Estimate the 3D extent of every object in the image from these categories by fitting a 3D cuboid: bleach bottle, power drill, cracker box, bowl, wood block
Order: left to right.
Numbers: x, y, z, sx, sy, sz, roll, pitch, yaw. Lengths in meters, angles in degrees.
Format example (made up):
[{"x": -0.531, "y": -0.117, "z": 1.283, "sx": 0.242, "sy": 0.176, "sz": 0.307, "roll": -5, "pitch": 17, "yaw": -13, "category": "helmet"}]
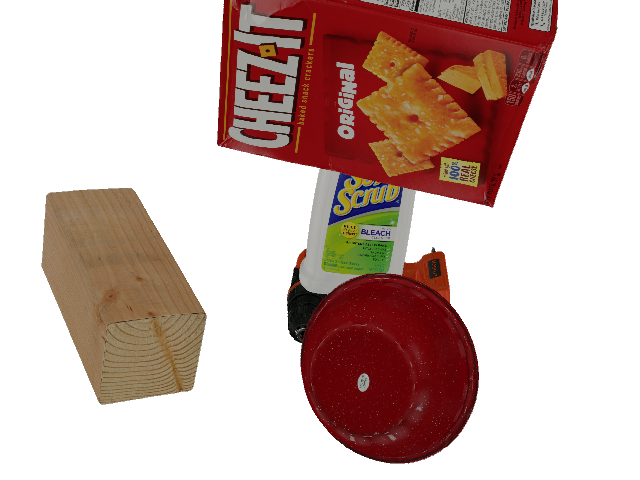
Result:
[{"x": -0.187, "y": 0.044, "z": 0.986, "sx": 0.090, "sy": 0.091, "sz": 0.206, "roll": -5, "pitch": 36, "yaw": -28, "category": "wood block"}, {"x": 0.040, "y": -0.073, "z": 0.993, "sx": 0.102, "sy": 0.251, "sz": 0.068, "roll": 4, "pitch": 22, "yaw": -2, "category": "bleach bottle"}, {"x": 0.055, "y": 0.062, "z": 1.242, "sx": 0.187, "sy": 0.057, "sz": 0.184, "roll": 1, "pitch": 28, "yaw": 3, "category": "power drill"}, {"x": 0.044, "y": 0.109, "z": 0.871, "sx": 0.162, "sy": 0.162, "sz": 0.055, "roll": 0, "pitch": 5, "yaw": 27, "category": "bowl"}, {"x": 0.039, "y": -0.116, "z": 0.744, "sx": 0.213, "sy": 0.072, "sz": 0.164, "roll": 12, "pitch": -37, "yaw": 1, "category": "cracker box"}]
